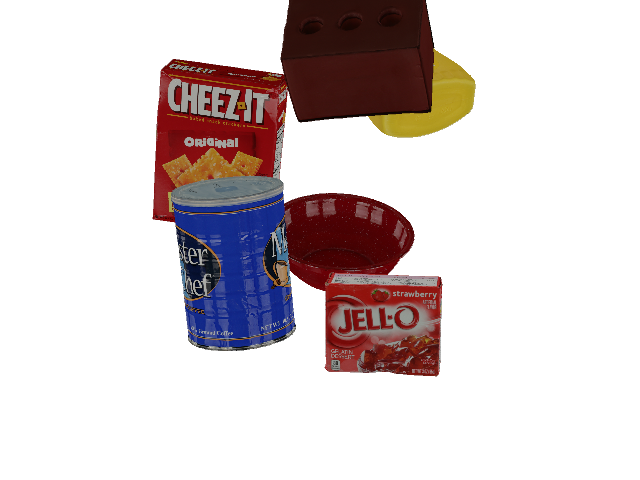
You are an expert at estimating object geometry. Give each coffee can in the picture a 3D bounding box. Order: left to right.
[{"bbox_3d":[-0.079,0.019,0.984,0.103,0.140,0.103,-4,14,1],"label":"coffee can"}]

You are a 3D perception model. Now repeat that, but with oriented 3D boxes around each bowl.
[{"bbox_3d":[0.020,0.010,1.170,0.162,0.055,0.162,2,32,-2],"label":"bowl"}]

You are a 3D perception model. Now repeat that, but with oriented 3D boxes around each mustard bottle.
[{"bbox_3d":[0.057,-0.171,1.000,0.096,0.058,0.192,-19,45,-17],"label":"mustard bottle"}]

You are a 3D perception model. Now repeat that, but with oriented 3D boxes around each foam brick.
[{"bbox_3d":[0.022,-0.104,0.592,0.078,0.053,0.051,-3,-36,14],"label":"foam brick"}]

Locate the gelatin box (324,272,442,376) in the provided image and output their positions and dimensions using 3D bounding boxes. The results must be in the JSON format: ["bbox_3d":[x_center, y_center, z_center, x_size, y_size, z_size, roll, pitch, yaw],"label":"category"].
[{"bbox_3d":[0.048,0.064,0.819,0.089,0.073,0.030,2,16,8],"label":"gelatin box"}]

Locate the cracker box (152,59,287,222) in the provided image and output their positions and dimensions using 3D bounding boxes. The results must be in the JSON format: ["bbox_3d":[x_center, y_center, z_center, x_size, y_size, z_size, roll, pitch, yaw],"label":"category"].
[{"bbox_3d":[-0.136,-0.123,1.438,0.164,0.214,0.072,9,23,5],"label":"cracker box"}]
